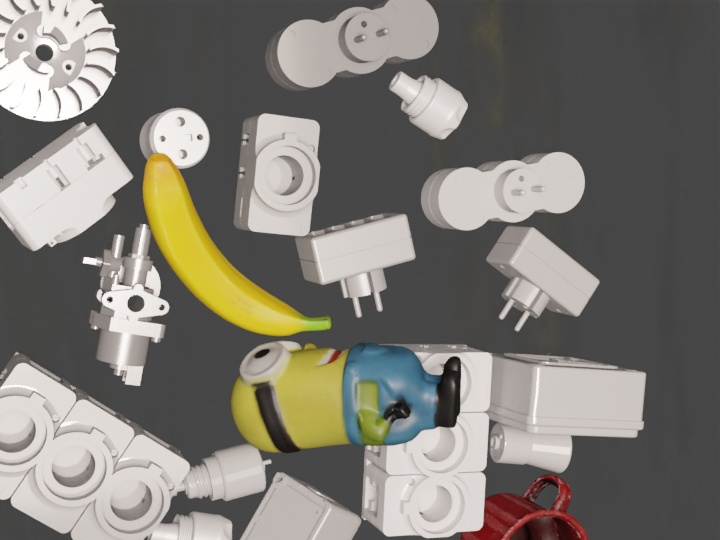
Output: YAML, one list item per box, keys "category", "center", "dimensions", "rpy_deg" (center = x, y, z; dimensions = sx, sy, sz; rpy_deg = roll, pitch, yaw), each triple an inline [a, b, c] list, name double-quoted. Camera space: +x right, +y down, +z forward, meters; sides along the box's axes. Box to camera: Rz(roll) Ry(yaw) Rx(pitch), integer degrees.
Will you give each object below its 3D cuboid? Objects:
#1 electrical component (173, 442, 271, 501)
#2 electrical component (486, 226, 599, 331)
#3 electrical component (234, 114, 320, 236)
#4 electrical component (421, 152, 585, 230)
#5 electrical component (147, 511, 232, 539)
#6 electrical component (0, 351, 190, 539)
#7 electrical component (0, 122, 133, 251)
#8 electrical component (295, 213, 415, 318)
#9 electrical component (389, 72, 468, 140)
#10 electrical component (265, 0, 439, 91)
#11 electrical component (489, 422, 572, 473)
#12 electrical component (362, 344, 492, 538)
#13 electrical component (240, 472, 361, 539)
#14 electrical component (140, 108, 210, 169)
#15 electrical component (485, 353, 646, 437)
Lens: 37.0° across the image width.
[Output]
- category: "electrical component"
  center: [-0.110, 0.162, 0.848]
  dimensions: [0.078, 0.040, 0.040]
  rpy_deg: [-12, 98, -19]
- category: "electrical component"
  center: [0.148, 0.016, 0.928]
  dimensions: [0.083, 0.047, 0.075]
  rpy_deg: [36, 82, -19]
- category: "electrical component"
  center: [-0.064, -0.073, 0.839]
  dimensions: [0.050, 0.056, 0.089]
  rpy_deg: [5, 92, -21]
- category: "electrical component"
  center: [0.128, -0.066, 0.900]
  dimensions: [0.138, 0.074, 0.052]
  rpy_deg: [-11, 98, -19]
- category: "electrical component"
  center: [-0.134, 0.210, 0.842]
  dimensions: [0.062, 0.043, 0.043]
  rpy_deg: [13, 89, -19]
- category: "electrical component"
  center: [-0.214, 0.140, 0.797]
  dimensions: [0.150, 0.062, 0.089]
  rpy_deg: [36, 82, -19]
- category: "electrical component"
  center: [-0.217, -0.058, 0.782]
  dimensions: [0.089, 0.050, 0.055]
  rpy_deg: [-40, 114, -17]
- category: "electrical component"
  center: [0.000, 0.000, 0.873]
  dimensions: [0.083, 0.047, 0.075]
  rpy_deg: [-16, 99, -18]
- category: "electrical component"
  center: [0.054, -0.139, 0.884]
  dimensions: [0.062, 0.043, 0.043]
  rpy_deg: [31, 83, -18]
- category: "electrical component"
  center: [0.000, -0.180, 0.845]
  dimensions: [0.138, 0.074, 0.052]
  rpy_deg: [-19, 100, -18]
- category: "electrical component"
  center: [0.147, 0.153, 0.942]
  dimensions: [0.065, 0.044, 0.044]
  rpy_deg: [7, 92, -15]
- category: "electrical component"
  center: [0.056, 0.140, 0.896]
  dimensions: [0.089, 0.062, 0.150]
  rpy_deg: [2, 93, -20]
- category: "electrical component"
  center: [-0.052, 0.221, 0.856]
  dimensions: [0.096, 0.062, 0.061]
  rpy_deg: [-60, 142, -7]
- category: "electrical component"
  center: [-0.140, -0.098, 0.810]
  dimensions: [0.045, 0.055, 0.045]
  rpy_deg: [-2, 95, -20]
- category: "electrical component"
  center: [0.166, 0.104, 0.909]
  dimensions: [0.109, 0.109, 0.056]
  rpy_deg: [5, 90, -20]
